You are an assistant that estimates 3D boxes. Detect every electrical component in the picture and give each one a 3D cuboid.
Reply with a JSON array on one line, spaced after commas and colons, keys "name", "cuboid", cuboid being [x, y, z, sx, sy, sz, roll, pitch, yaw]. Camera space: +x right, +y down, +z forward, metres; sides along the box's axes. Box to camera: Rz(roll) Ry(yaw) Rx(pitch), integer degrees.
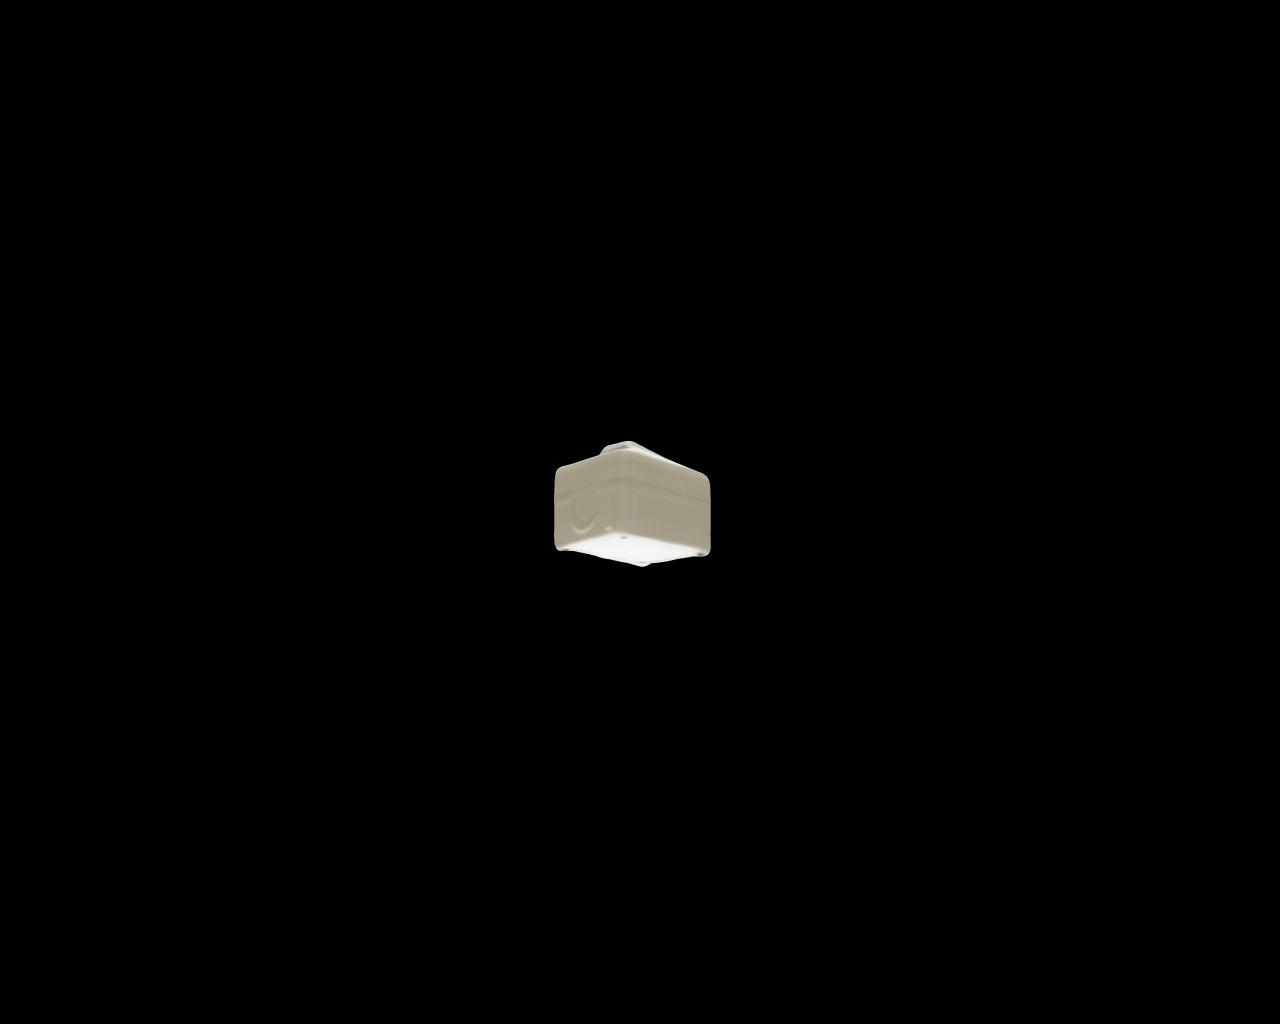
[{"name": "electrical component", "cuboid": [0.001, -0.003, 0.650, 0.061, 0.061, 0.096, -14, -20, 42]}]
